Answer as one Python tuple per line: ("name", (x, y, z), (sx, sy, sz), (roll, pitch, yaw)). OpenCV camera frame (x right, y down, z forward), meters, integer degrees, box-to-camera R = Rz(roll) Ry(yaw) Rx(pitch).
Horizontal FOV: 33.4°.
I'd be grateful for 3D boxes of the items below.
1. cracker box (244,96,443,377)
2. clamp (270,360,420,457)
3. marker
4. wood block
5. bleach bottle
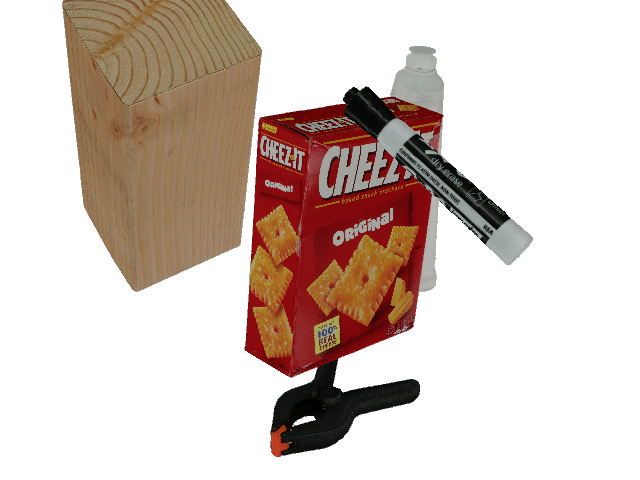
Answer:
("cracker box", (0.021, -0.006, 0.928), (0.163, 0.214, 0.072), (-15, 30, -42))
("clamp", (0.004, 0.159, 1.090), (0.171, 0.039, 0.120), (-22, 33, -35))
("marker", (0.057, -0.035, 0.539), (0.121, 0.020, 0.020), (44, 12, 13))
("wood block", (-0.105, -0.067, 0.701), (0.090, 0.090, 0.206), (-24, -27, -21))
("bleach bottle", (0.096, -0.077, 1.129), (0.068, 0.251, 0.102), (0, 26, -9))
